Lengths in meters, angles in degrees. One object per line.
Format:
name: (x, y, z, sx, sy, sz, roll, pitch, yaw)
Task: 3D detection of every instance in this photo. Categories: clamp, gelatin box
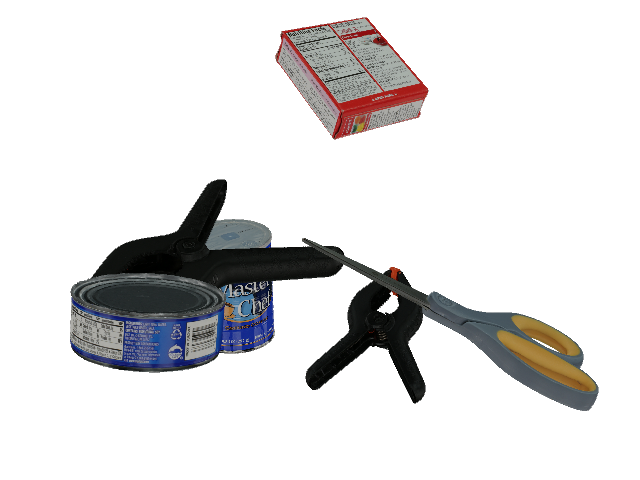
clamp: (-0.109, 0.012, 0.873, 0.209, 0.036, 0.165, -21, 38, -31)
gelatin box: (0.021, -0.116, 0.753, 0.073, 0.089, 0.030, -17, -35, -28)
clamp: (0.070, 0.099, 1.098, 0.120, 0.171, 0.039, 16, -39, 18)

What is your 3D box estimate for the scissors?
scissors: (0.089, 0.043, 0.682, 0.202, 0.016, 0.096, 32, 21, 18)

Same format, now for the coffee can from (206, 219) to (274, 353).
coffee can: (-0.111, 0.057, 1.347, 0.103, 0.140, 0.103, -1, 24, 0)

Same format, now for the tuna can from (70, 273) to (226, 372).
tuna can: (-0.097, 0.045, 0.597, 0.086, 0.034, 0.086, 5, 12, -1)
